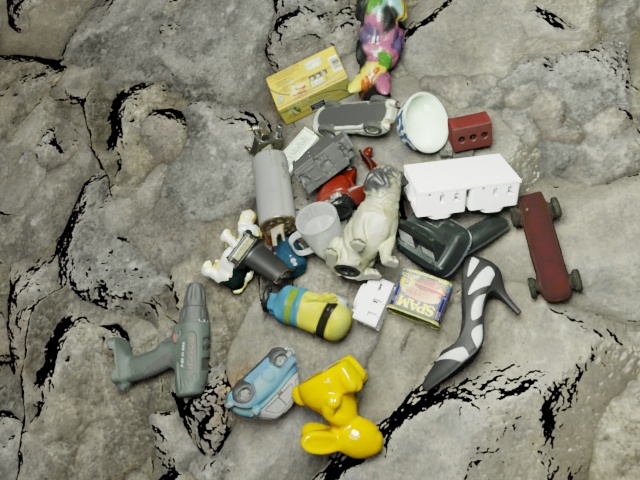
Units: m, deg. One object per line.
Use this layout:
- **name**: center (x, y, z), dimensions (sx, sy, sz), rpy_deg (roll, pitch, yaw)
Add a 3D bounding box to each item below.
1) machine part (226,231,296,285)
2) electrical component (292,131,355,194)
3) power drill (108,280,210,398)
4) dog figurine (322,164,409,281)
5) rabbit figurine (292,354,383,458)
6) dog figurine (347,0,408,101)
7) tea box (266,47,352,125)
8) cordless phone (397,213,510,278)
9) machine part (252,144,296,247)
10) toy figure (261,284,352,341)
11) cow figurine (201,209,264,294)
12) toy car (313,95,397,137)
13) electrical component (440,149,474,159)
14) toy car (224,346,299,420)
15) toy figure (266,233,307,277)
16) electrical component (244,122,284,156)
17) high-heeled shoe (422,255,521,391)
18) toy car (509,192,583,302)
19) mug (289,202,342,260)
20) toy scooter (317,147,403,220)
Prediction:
- **machine part**: center (-0.116, 0.042, 1.052), dimensions (0.139, 0.039, 0.084), rpy_deg (29, 75, 23)
- **electrical component**: center (0.008, -0.166, 1.099), dimensions (0.134, 0.058, 0.115), rpy_deg (-37, 21, 8)
- **power drill**: center (-0.320, 0.212, 1.096), dimensions (0.207, 0.086, 0.232), rpy_deg (-12, 72, 3)
- **dog figurine**: center (0.086, -0.033, 1.006), dimensions (0.172, 0.121, 0.190), rpy_deg (-22, 44, 45)
- **rabbit figurine**: center (0.036, 0.310, 0.941), dimensions (0.162, 0.122, 0.173), rpy_deg (-34, 86, -5)
- **dog figurine**: center (0.117, -0.398, 1.126), dimensions (0.109, 0.191, 0.219), rpy_deg (7, 58, 11)
- **tea box**: center (-0.023, -0.343, 1.199), dimensions (0.170, 0.068, 0.098), rpy_deg (-22, 67, 8)
- **cordless phone**: center (0.250, -0.020, 1.014), dimensions (0.184, 0.088, 0.147), rpy_deg (-26, 33, -19)
- **machine part**: center (-0.093, -0.097, 1.088), dimensions (0.079, 0.079, 0.243), rpy_deg (-15, 59, 10)
- **toy figure**: center (-0.025, 0.138, 1.033), dimensions (0.180, 0.082, 0.089), rpy_deg (9, 86, 13)
- **cow figurine**: center (-0.162, 0.022, 1.115), dimensions (0.098, 0.068, 0.167), rpy_deg (29, 85, 16)
- **toy car**: center (0.072, -0.255, 1.128), dimensions (0.202, 0.056, 0.073), rpy_deg (5, 74, 36)
- **electrical component**: center (0.287, -0.157, 1.075), dimensions (0.094, 0.021, 0.063), rpy_deg (1, 72, 16)
- **toy car**: center (-0.094, 0.277, 1.001), dimensions (0.161, 0.109, 0.103), rpy_deg (-41, 89, -13)
- **toy figure**: center (-0.079, 0.004, 1.104), dimensions (0.057, 0.064, 0.154), rpy_deg (-53, 55, 36)
- **electrical component**: center (-0.124, -0.215, 1.173), dimensions (0.078, 0.102, 0.045), rpy_deg (-22, 67, -21)
- **high-heeled shoe**: center (0.239, 0.140, 0.959), dimensions (0.249, 0.086, 0.145), rpy_deg (-40, 64, -5)
- **toy car**: center (0.405, 0.013, 0.969), dimensions (0.089, 0.053, 0.202), rpy_deg (-16, 72, 21)
- **mug**: center (-0.002, -0.003, 1.051), dimensions (0.109, 0.107, 0.081), rpy_deg (-37, 48, -8)
- **toy scooter**: center (0.073, -0.123, 1.095), dimensions (0.184, 0.075, 0.135), rpy_deg (-19, 58, 13)
